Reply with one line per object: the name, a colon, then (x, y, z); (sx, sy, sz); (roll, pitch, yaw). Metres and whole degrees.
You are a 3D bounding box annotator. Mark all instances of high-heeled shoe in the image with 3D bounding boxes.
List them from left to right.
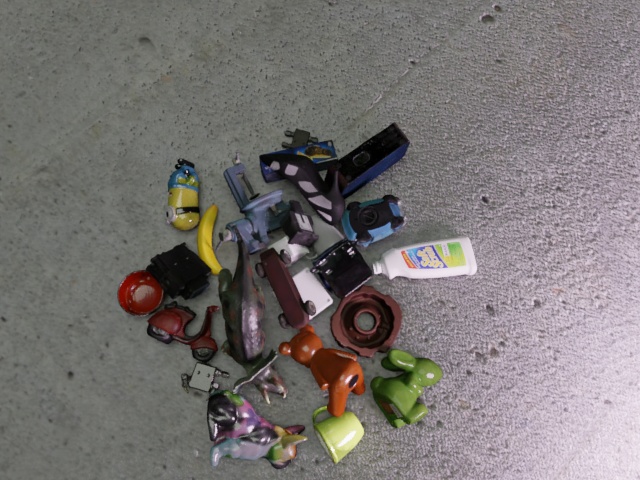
high-heeled shoe: (-0.046, -0.130, 1.356); (0.249, 0.086, 0.145); (19, 118, 24)

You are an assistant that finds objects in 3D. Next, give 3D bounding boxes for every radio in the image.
radio: (0.121, -0.200, 1.390); (0.229, 0.131, 0.073); (-37, 81, -10)

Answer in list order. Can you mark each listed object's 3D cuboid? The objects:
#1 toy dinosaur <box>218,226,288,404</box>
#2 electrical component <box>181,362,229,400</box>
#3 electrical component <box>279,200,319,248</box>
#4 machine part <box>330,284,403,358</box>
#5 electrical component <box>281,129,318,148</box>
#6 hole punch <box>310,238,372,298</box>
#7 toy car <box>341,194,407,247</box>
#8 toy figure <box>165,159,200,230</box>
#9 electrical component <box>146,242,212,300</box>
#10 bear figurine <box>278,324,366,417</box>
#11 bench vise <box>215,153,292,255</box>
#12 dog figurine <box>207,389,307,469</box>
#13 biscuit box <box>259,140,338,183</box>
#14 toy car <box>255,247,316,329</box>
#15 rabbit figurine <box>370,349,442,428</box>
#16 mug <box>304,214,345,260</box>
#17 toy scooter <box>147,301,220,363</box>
toy dinosaur: (-0.169, 0.185, 1.220); (0.131, 0.192, 0.404); (-13, 107, -17)
electrical component: (-0.279, 0.334, 1.282); (0.102, 0.045, 0.078); (22, 77, 4)
electrical component: (-0.058, -0.041, 1.323); (0.075, 0.047, 0.119); (9, 42, -41)
machine part: (0.112, 0.201, 1.323); (0.179, 0.056, 0.179); (1, 75, -3)
electrical component: (-0.054, -0.266, 1.459); (0.094, 0.021, 0.063); (14, 75, 1)
hole punch: (0.049, 0.066, 1.319); (0.142, 0.092, 0.115); (-34, 103, -7)
toy car: (0.138, -0.047, 1.364); (0.162, 0.103, 0.109); (-19, 73, 4)
toy figure: (-0.349, -0.115, 1.381); (0.089, 0.082, 0.180); (4, 73, 1)
electrical component: (-0.336, 0.081, 1.312); (0.134, 0.058, 0.115); (44, 37, 8)
bear figurine: (0.003, 0.300, 1.272); (0.196, 0.131, 0.120); (24, 43, 33)
bench vise: (-0.181, -0.090, 1.342); (0.224, 0.129, 0.240); (-25, 87, -24)
dog figurine: (-0.141, 0.429, 1.227); (0.219, 0.108, 0.191); (-4, 89, -7)
biscuit box: (-0.058, -0.208, 1.423); (0.203, 0.062, 0.059); (-13, 76, -6)
toy car: (-0.082, 0.114, 1.279); (0.089, 0.053, 0.202); (-31, 76, 18)
rabbit figurine: (0.207, 0.337, 1.278); (0.170, 0.121, 0.159); (-33, 71, -28)
mug: (-0.003, -0.004, 1.369); (0.109, 0.080, 0.107); (-36, 68, 3)
toy scooter: (-0.318, 0.202, 1.301); (0.184, 0.075, 0.135); (25, 76, 1)
